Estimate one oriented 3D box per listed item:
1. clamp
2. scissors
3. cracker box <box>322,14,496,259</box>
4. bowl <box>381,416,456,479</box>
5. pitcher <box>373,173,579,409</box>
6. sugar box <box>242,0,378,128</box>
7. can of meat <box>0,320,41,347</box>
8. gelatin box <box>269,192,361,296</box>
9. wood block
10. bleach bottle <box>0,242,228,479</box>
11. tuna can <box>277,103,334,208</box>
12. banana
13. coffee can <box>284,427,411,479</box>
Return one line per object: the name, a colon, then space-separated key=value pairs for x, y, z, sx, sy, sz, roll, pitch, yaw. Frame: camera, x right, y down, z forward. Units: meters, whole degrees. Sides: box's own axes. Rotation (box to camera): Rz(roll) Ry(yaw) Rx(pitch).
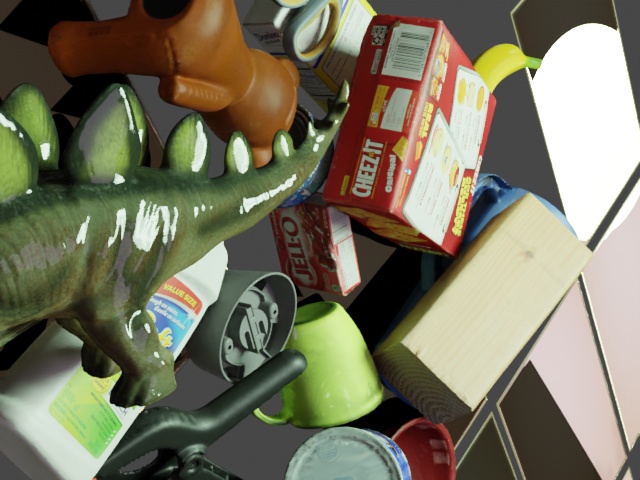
clamp: x=-0.109 y=0.178 z=0.867 sx=0.209 sy=0.036 sz=0.165 roll=-13 pitch=128 yaw=-36
scissors: x=0.014 y=-0.240 z=0.903 sx=0.096 sy=0.016 sz=0.201 roll=48 pitch=60 yaw=-40
cracker box: x=0.085 y=-0.084 z=0.948 sx=0.213 sy=0.072 sz=0.164 roll=27 pitch=76 yaw=-66
bowl: x=0.076 y=0.257 z=1.110 sx=0.161 sy=0.055 sz=0.162 roll=-13 pitch=107 yaw=-49
pitcher: x=0.157 y=0.057 z=1.120 sx=0.242 sy=0.149 sz=0.145 roll=-49 pitch=170 yaw=-29
sugar box: x=0.011 y=-0.176 z=0.957 sx=0.176 sy=0.048 sz=0.093 roll=41 pitch=65 yaw=-42
can of meat: x=-0.237 y=0.030 z=0.689 sx=0.101 sy=0.058 sz=0.084 roll=-36 pitch=122 yaw=-40
gelatin box: x=-0.006 y=0.001 z=0.948 sx=0.030 sy=0.073 sz=0.089 roll=-33 pitch=122 yaw=-41
wood block: x=0.153 y=0.065 z=1.005 sx=0.091 sy=0.090 sz=0.205 roll=44 pitch=65 yaw=0
bleach bottle: x=-0.145 y=0.062 z=0.802 sx=0.250 sy=0.068 sz=0.102 roll=-56 pitch=135 yaw=-31
tuna can: x=-0.031 y=-0.071 z=0.894 sx=0.033 sy=0.086 sz=0.086 roll=30 pitch=74 yaw=-50
banana: x=0.178 y=-0.153 z=1.149 sx=0.197 sy=0.069 sz=0.037 roll=-56 pitch=174 yaw=-30
coffee can: x=0.028 y=0.221 z=0.964 sx=0.140 sy=0.103 sz=0.103 roll=52 pitch=53 yaw=-77
